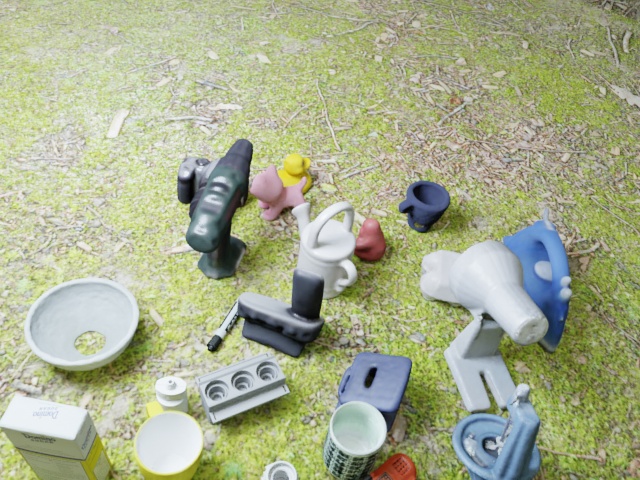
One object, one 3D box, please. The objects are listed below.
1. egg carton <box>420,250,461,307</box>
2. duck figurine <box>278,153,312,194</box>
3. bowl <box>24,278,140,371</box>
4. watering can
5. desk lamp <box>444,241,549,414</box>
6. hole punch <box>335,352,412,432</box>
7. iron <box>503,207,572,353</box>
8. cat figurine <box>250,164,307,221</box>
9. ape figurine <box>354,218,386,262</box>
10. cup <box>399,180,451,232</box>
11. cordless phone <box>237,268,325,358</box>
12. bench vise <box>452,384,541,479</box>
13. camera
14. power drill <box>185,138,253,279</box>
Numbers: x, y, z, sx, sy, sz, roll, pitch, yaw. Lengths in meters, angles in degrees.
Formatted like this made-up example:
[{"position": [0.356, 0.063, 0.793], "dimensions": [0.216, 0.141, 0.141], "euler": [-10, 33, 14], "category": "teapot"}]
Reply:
[{"position": [0.264, 0.079, 1.087], "dimensions": [0.150, 0.069, 0.107], "euler": [12, 46, 1], "category": "egg carton"}, {"position": [-0.063, -0.145, 1.230], "dimensions": [0.105, 0.086, 0.077], "euler": [-20, 53, -26], "category": "duck figurine"}, {"position": [-0.368, 0.144, 0.904], "dimensions": [0.167, 0.075, 0.167], "euler": [5, 46, -5], "category": "bowl"}, {"position": [0.008, 0.005, 1.024], "dimensions": [0.172, 0.194, 0.101], "euler": [29, 48, 17], "category": "watering can"}, {"position": [0.284, 0.138, 0.934], "dimensions": [0.118, 0.213, 0.203], "euler": [-4, 48, -14], "category": "desk lamp"}, {"position": [0.083, 0.229, 0.895], "dimensions": [0.101, 0.091, 0.109], "euler": [20, 46, 9], "category": "hole punch"}, {"position": [0.430, 0.067, 1.080], "dimensions": [0.118, 0.141, 0.258], "euler": [5, 46, -6], "category": "iron"}, {"position": [-0.085, -0.101, 1.161], "dimensions": [0.128, 0.118, 0.067], "euler": [-8, 49, -18], "category": "cat figurine"}, {"position": [0.097, -0.007, 1.123], "dimensions": [0.078, 0.092, 0.076], "euler": [-27, 56, -31], "category": "ape figurine"}, {"position": [0.206, -0.059, 1.191], "dimensions": [0.118, 0.095, 0.091], "euler": [-19, 53, -26], "category": "cup"}, {"position": [-0.059, 0.093, 0.933], "dimensions": [0.147, 0.185, 0.094], "euler": [16, 46, 6], "category": "cordless phone"}, {"position": [0.262, 0.304, 0.766], "dimensions": [0.122, 0.220, 0.207], "euler": [-12, 50, -21], "category": "bench vise"}, {"position": [-0.226, -0.099, 1.145], "dimensions": [0.143, 0.101, 0.137], "euler": [14, 46, 3], "category": "camera"}, {"position": [-0.173, -0.041, 1.024], "dimensions": [0.075, 0.208, 0.229], "euler": [14, 46, 3], "category": "power drill"}]
